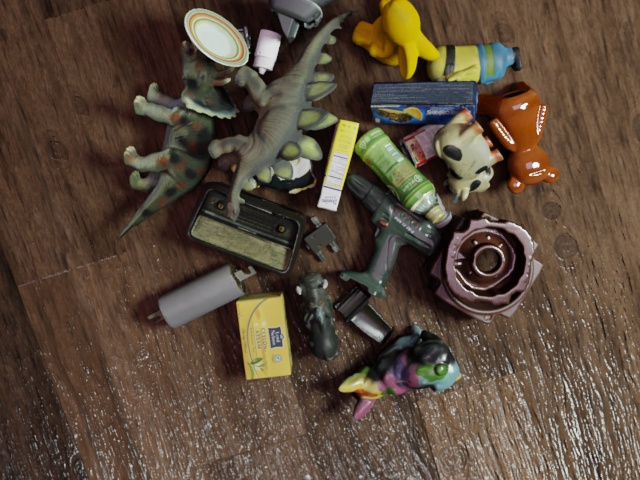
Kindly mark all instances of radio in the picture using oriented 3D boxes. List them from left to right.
[{"bbox_3d":[-0.145,-0.027,1.102,0.230,0.073,0.131,21,96,-3],"label":"radio"}]

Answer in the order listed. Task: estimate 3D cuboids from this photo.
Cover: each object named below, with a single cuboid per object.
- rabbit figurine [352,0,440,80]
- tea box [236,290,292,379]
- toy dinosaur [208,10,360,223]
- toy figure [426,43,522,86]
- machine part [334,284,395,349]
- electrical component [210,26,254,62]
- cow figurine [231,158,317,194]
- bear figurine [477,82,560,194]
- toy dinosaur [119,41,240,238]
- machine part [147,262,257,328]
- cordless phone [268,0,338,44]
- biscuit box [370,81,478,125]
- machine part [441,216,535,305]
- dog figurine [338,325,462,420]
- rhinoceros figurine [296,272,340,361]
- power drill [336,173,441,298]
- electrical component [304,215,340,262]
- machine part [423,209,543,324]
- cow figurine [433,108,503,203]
[{"bbox_3d":[0.144,-0.386,1.015,0.122,0.173,0.162,-33,91,0],"label":"rabbit figurine"},{"bbox_3d":[-0.116,0.198,1.130,0.098,0.068,0.169,-8,95,2],"label":"tea box"},{"bbox_3d":[-0.068,-0.248,1.023,0.199,0.105,0.471,20,85,14],"label":"toy dinosaur"},{"bbox_3d":[0.302,-0.349,1.065,0.180,0.082,0.089,-10,77,8],"label":"toy figure"},{"bbox_3d":[0.102,0.164,1.142,0.084,0.039,0.139,-43,93,-1],"label":"machine part"},{"bbox_3d":[-0.194,-0.383,1.066,0.119,0.075,0.047,-8,97,4],"label":"electrical component"},{"bbox_3d":[-0.095,-0.136,1.097,0.167,0.068,0.098,-10,102,2],"label":"cow figurine"},{"bbox_3d":[0.400,-0.203,1.077,0.120,0.132,0.195,-21,114,3],"label":"bear figurine"},{"bbox_3d":[-0.276,-0.184,1.070,0.192,0.131,0.404,13,102,-1],"label":"toy dinosaur"},{"bbox_3d":[-0.244,0.115,1.117,0.243,0.079,0.079,-27,96,2],"label":"machine part"},{"bbox_3d":[-0.002,-0.455,1.018,0.184,0.147,0.088,-24,103,5],"label":"cordless phone"},{"bbox_3d":[0.203,-0.266,1.049,0.203,0.059,0.063,4,65,16],"label":"biscuit box"},{"bbox_3d":[0.319,0.038,1.034,0.179,0.056,0.179,0,97,1],"label":"machine part"},{"bbox_3d":[0.151,0.280,1.090,0.219,0.192,0.108,-31,102,-12],"label":"dog figurine"},{"bbox_3d":[-0.007,0.156,1.105,0.073,0.112,0.190,-10,104,3],"label":"rhinoceros figurine"},{"bbox_3d":[0.114,0.000,1.108,0.232,0.086,0.207,29,89,5],"label":"power drill"},{"bbox_3d":[-0.002,-0.003,1.129,0.063,0.021,0.094,-35,103,3],"label":"electrical component"},{"bbox_3d":[0.333,0.054,1.105,0.201,0.087,0.201,30,96,-2],"label":"machine part"},{"bbox_3d":[0.282,-0.151,1.048,0.127,0.085,0.194,-33,138,19],"label":"cow figurine"}]
